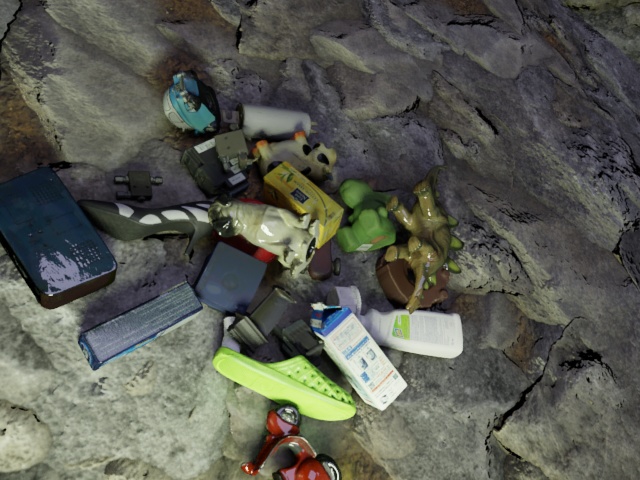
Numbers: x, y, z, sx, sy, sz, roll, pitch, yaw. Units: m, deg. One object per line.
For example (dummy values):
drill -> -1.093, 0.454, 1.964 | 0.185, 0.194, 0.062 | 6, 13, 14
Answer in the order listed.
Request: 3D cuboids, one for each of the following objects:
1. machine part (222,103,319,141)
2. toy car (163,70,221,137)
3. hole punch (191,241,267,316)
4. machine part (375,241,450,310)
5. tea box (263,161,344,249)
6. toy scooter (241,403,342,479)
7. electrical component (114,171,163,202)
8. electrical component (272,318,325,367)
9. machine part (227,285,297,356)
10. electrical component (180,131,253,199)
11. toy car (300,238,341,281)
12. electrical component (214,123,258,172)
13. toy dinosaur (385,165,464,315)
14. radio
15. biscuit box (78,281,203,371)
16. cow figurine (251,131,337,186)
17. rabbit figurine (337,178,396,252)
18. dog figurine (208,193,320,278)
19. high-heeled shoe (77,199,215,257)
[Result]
machine part -> -0.111, -0.272, 1.257 | 0.243, 0.079, 0.079 | 1, 63, -29
toy car -> -0.282, -0.285, 1.151 | 0.103, 0.161, 0.109 | -16, 74, 13
hole punch -> -0.173, 0.075, 1.022 | 0.142, 0.092, 0.116 | 28, 57, -17
machine part -> 0.217, 0.084, 1.246 | 0.179, 0.056, 0.179 | 13, 58, -21
tea box -> -0.038, -0.074, 1.128 | 0.170, 0.098, 0.068 | 39, 63, 16
toy scooter -> -0.055, 0.385, 0.916 | 0.135, 0.075, 0.184 | -28, 76, -37
electrical component -> -0.357, -0.105, 1.064 | 0.094, 0.021, 0.063 | -3, 65, -31
electrical component -> -0.048, 0.191, 1.028 | 0.048, 0.074, 0.119 | -25, 49, -33
machine part -> -0.106, 0.141, 0.998 | 0.139, 0.039, 0.084 | -46, 108, -29
electrical component -> -0.213, -0.151, 1.146 | 0.115, 0.058, 0.134 | -33, 82, -36
toy car -> -0.002, -0.004, 1.178 | 0.089, 0.053, 0.202 | 0, 60, -5
electrical component -> -0.177, -0.192, 1.127 | 0.078, 0.045, 0.102 | -22, 70, -6
toy dinosaur -> 0.241, -0.034, 1.204 | 0.198, 0.105, 0.471 | 43, 47, -35
radio -> -0.463, -0.003, 0.918 | 0.131, 0.073, 0.229 | -32, 79, -36
biscuit box -> -0.306, 0.145, 0.925 | 0.203, 0.059, 0.063 | -27, 80, -37
cow figurine -> -0.047, -0.178, 1.227 | 0.195, 0.085, 0.127 | -17, 91, -25
rabbit figurine -> 0.113, -0.072, 1.238 | 0.159, 0.121, 0.170 | -2, 61, -36
dog figurine -> -0.109, -0.019, 1.047 | 0.191, 0.172, 0.121 | 20, 70, 18
high-heeled shoe -> -0.317, -0.061, 1.026 | 0.248, 0.086, 0.145 | 27, 50, -18
